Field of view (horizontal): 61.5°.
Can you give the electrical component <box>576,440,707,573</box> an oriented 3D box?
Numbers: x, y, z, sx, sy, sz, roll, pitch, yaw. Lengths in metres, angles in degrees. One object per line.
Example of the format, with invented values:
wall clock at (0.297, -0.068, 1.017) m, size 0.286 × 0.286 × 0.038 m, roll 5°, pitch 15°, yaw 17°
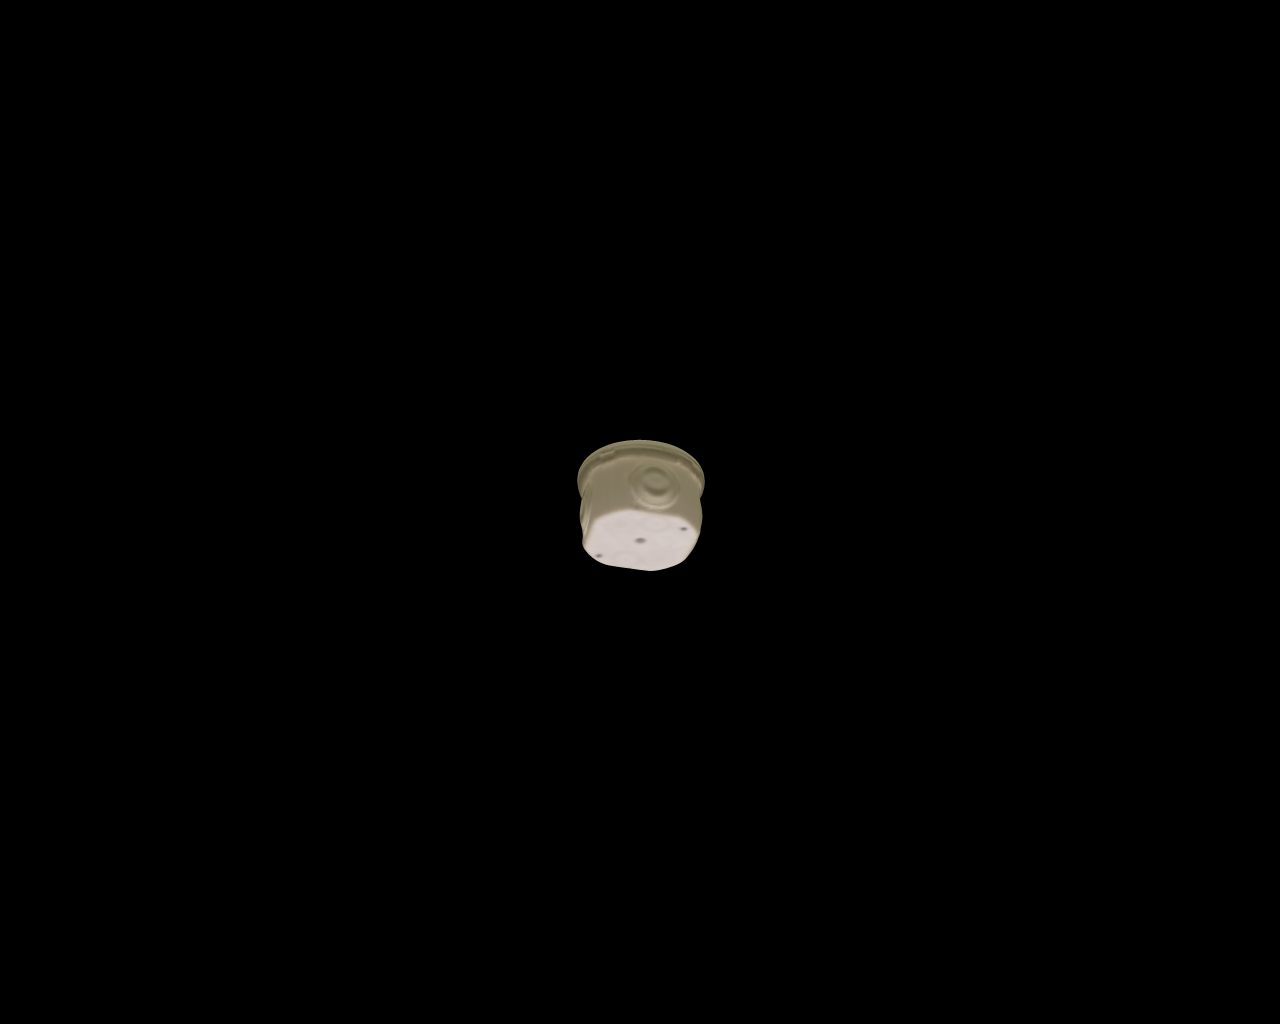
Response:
electrical component at (0.001, -0.003, 0.650) m, size 0.080 × 0.051 × 0.080 m, roll 0°, pitch -35°, yaw 0°
